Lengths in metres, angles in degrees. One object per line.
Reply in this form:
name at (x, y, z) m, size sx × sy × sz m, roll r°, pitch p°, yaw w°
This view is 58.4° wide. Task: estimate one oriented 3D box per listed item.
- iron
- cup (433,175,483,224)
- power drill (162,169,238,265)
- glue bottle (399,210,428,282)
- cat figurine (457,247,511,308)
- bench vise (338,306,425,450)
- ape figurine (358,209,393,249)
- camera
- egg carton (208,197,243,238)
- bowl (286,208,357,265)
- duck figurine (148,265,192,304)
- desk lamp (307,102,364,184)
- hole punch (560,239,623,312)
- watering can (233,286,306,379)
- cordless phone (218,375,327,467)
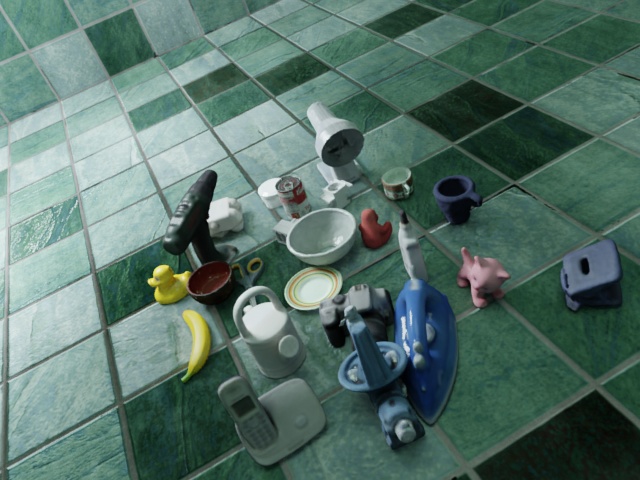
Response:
iron at (0.177, 0.172, 0.998) m, size 0.118 × 0.142 × 0.258 m, roll -9°, pitch 40°, yaw 14°
cup at (0.313, -0.079, 1.267) m, size 0.092 × 0.095 × 0.117 m, roll -40°, pitch 43°, yaw -23°
power drill at (-0.279, -0.026, 1.378) m, size 0.075 × 0.209 × 0.230 m, roll 3°, pitch 45°, yaw 27°
glue bottle at (0.183, 0.008, 1.161) m, size 0.037 × 0.173 × 0.078 m, roll -20°, pitch 39°, yaw 1°
cat figurine at (0.307, 0.062, 1.088) m, size 0.067 × 0.118 × 0.127 m, roll -26°, pitch 39°, yaw -6°
bench vise at (0.104, 0.213, 0.920) m, size 0.122 × 0.220 × 0.206 m, roll -36°, pitch 41°, yaw -18°
ape figurine at (0.120, -0.032, 1.302) m, size 0.077 × 0.092 × 0.076 m, roll 12°, pitch 49°, yaw 34°
camera at (0.072, 0.160, 1.091) m, size 0.143 × 0.101 × 0.136 m, roll -14°, pitch 39°, yaw 8°
egg carton at (-0.275, -0.052, 1.518) m, size 0.150 × 0.069 × 0.107 m, roll -19°, pitch 39°, yaw 3°
bowl at (0.012, 0.005, 1.320) m, size 0.167 × 0.075 × 0.167 m, roll -12°, pitch 39°, yaw 11°
duck figurine at (-0.359, 0.096, 1.370) m, size 0.104 × 0.086 × 0.077 m, roll -24°, pitch 39°, yaw -4°
desk lamp at (0.036, -0.242, 1.486) m, size 0.118 × 0.214 × 0.202 m, roll -26°, pitch 39°, yaw -6°
hole punch at (0.487, 0.061, 1.030) m, size 0.101 × 0.091 × 0.108 m, roll -5°, pitch 41°, yaw 19°
watering can at (-0.095, 0.168, 1.081) m, size 0.172 × 0.194 × 0.101 m, roll 10°, pitch 48°, yaw 33°
cordless phone at (-0.081, 0.276, 0.956) m, size 0.148 × 0.185 × 0.093 m, roll -32°, pitch 40°, yaw -14°
